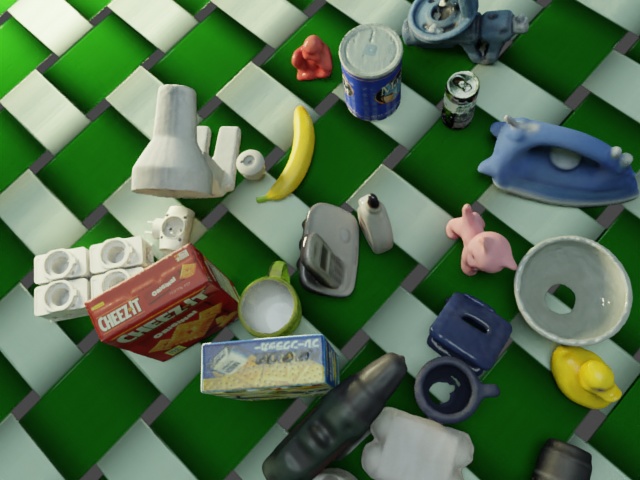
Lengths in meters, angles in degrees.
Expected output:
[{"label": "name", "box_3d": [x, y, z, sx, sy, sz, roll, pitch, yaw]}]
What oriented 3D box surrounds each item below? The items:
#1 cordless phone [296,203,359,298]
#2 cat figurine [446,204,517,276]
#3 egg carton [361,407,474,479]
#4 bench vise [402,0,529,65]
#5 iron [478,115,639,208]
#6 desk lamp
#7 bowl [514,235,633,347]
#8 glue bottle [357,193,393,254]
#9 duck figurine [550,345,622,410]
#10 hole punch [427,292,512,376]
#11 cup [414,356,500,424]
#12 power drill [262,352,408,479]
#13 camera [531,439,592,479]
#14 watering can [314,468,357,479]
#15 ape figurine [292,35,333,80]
[{"label": "cordless phone", "box_3d": [0.008, 0.003, 0.872, 0.094, 0.185, 0.147, 1, 72, 7]}, {"label": "cat figurine", "box_3d": [0.248, 0.003, 0.881, 0.067, 0.118, 0.127, -21, 71, 0]}, {"label": "egg carton", "box_3d": [0.138, 0.309, 0.819, 0.150, 0.069, 0.107, 15, 74, 11]}, {"label": "bench vise", "box_3d": [0.244, -0.400, 0.960, 0.207, 0.220, 0.121, -5, 71, 5]}, {"label": "iron", "box_3d": [0.391, -0.131, 0.897, 0.258, 0.141, 0.119, 16, 74, 11]}, {"label": "desk lamp", "box_3d": [-0.214, -0.139, 0.928, 0.118, 0.214, 0.203, 2, 72, 7]}, {"label": "bowl", "box_3d": [0.371, 0.083, 0.865, 0.167, 0.075, 0.167, -2, 72, 6]}, {"label": "glue bottle", "box_3d": [0.083, -0.036, 0.883, 0.037, 0.173, 0.078, -27, 71, -3]}, {"label": "duck figurine", "box_3d": [0.385, 0.193, 0.821, 0.077, 0.086, 0.104, -38, 72, -6]}, {"label": "hole punch", "box_3d": [0.222, 0.135, 0.855, 0.108, 0.091, 0.101, 32, 78, 15]}, {"label": "cup", "box_3d": [0.194, 0.219, 0.829, 0.117, 0.095, 0.092, -1, 72, 6]}, {"label": "power drill", "box_3d": [0.028, 0.246, 0.778, 0.230, 0.208, 0.075, -43, 72, -8]}, {"label": "camera", "box_3d": [0.335, 0.350, 0.768, 0.143, 0.101, 0.137, 21, 75, 12]}, {"label": "watering can", "box_3d": [0.017, 0.358, 0.751, 0.172, 0.194, 0.101, -9, 71, 4]}, {"label": "ape figurine", "box_3d": [-0.011, -0.334, 1.034, 0.077, 0.092, 0.076, 38, 80, 16]}]
